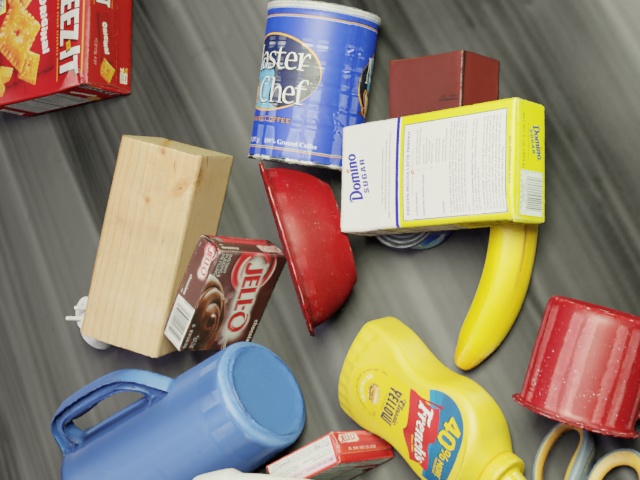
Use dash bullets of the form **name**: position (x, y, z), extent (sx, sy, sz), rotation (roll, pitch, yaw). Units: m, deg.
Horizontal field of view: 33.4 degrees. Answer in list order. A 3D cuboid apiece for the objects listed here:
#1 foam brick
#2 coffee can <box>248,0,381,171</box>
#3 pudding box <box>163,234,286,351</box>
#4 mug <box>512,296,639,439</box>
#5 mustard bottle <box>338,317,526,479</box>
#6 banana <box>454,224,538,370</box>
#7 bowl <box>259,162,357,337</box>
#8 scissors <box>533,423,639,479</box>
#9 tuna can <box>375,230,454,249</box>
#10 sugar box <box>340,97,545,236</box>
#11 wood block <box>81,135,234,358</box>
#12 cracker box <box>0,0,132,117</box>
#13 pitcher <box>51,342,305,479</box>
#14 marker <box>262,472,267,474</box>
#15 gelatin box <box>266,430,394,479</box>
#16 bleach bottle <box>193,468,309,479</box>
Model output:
- **foam brick**: position (0.103, -0.125, 0.893), extent (0.078, 0.051, 0.053), rotation (1, 88, 43)
- **coffee can**: position (-0.006, -0.136, 0.960), extent (0.103, 0.102, 0.140), rotation (11, 94, 43)
- **pudding box**: position (-0.092, 0.052, 1.033), extent (0.039, 0.089, 0.114), rotation (41, 114, 39)
- **mug**: position (0.205, 0.092, 0.764), extent (0.117, 0.093, 0.081), rotation (16, 93, 11)
- **mustard bottle**: position (0.097, 0.150, 0.869), extent (0.192, 0.058, 0.096), rotation (38, 121, 37)
- **banana**: position (0.143, 0.008, 0.857), extent (0.070, 0.037, 0.198), rotation (0, 86, 57)
- **bowl**: position (-0.006, 0.001, 0.946), extent (0.055, 0.162, 0.162), rotation (-17, 70, -3)
- **scissors**: position (0.181, 0.226, 0.763), extent (0.096, 0.016, 0.201), rotation (-2, 60, 35)
- **tuna can**: position (0.081, -0.035, 0.917), extent (0.086, 0.033, 0.086), rotation (-5, 83, 43)
- **sugar box**: position (0.094, -0.054, 0.851), extent (0.177, 0.048, 0.093), rotation (-3, 83, 47)
- **wood block**: position (-0.165, 0.004, 1.087), extent (0.090, 0.090, 0.206), rotation (16, 98, 17)
- **cracker box**: position (-0.317, -0.245, 1.279), extent (0.214, 0.071, 0.164), rotation (-4, 84, 42)
- **pitcher**: position (-0.139, 0.190, 1.033), extent (0.243, 0.149, 0.145), rotation (-36, 62, 32)
- **marker**: position (-0.071, 0.241, 1.009), extent (0.121, 0.020, 0.020), rotation (-32, 62, 5)
- **gelatin box**: position (0.009, 0.194, 0.938), extent (0.089, 0.073, 0.030), rotation (-36, 62, 36)
- **bleach bottle**: position (-0.018, 0.249, 0.881), extent (0.251, 0.068, 0.102), rotation (6, 72, 13)
